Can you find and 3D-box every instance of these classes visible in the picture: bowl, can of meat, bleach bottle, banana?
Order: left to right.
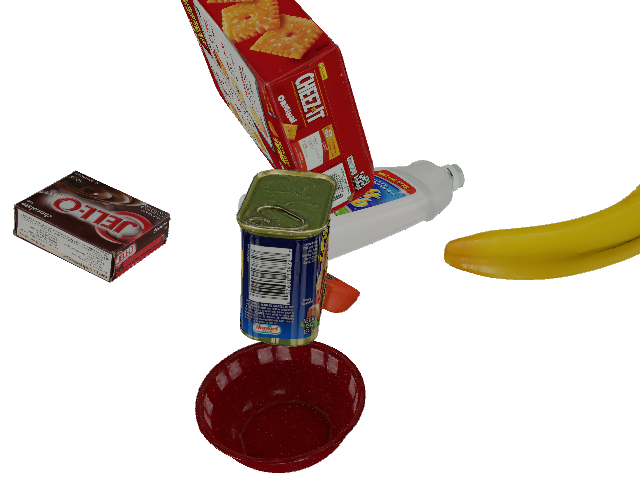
[{"bbox_3d":[-0.035,0.167,1.015,0.162,0.055,0.162,-5,37,3],"label":"bowl"},{"bbox_3d":[-0.022,0.010,0.707,0.057,0.084,0.102,5,25,4],"label":"can of meat"},{"bbox_3d":[0.043,-0.040,1.170,0.250,0.068,0.103,-20,43,-23],"label":"bleach bottle"},{"bbox_3d":[0.181,-0.007,0.730,0.197,0.037,0.070,-21,33,-23],"label":"banana"}]

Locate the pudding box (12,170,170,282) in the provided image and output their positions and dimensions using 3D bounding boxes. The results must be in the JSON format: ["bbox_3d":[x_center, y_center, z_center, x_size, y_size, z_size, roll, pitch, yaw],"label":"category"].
[{"bbox_3d":[-0.209,-0.014,0.978,0.114,0.039,0.089,22,31,17],"label":"pudding box"}]

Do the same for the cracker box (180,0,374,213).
[{"bbox_3d":[-0.042,-0.144,0.905,0.072,0.214,0.164,-29,-41,-8],"label":"cracker box"}]

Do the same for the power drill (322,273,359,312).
[{"bbox_3d":[-0.024,0.128,1.220,0.057,0.188,0.185,15,10,-45],"label":"power drill"}]
